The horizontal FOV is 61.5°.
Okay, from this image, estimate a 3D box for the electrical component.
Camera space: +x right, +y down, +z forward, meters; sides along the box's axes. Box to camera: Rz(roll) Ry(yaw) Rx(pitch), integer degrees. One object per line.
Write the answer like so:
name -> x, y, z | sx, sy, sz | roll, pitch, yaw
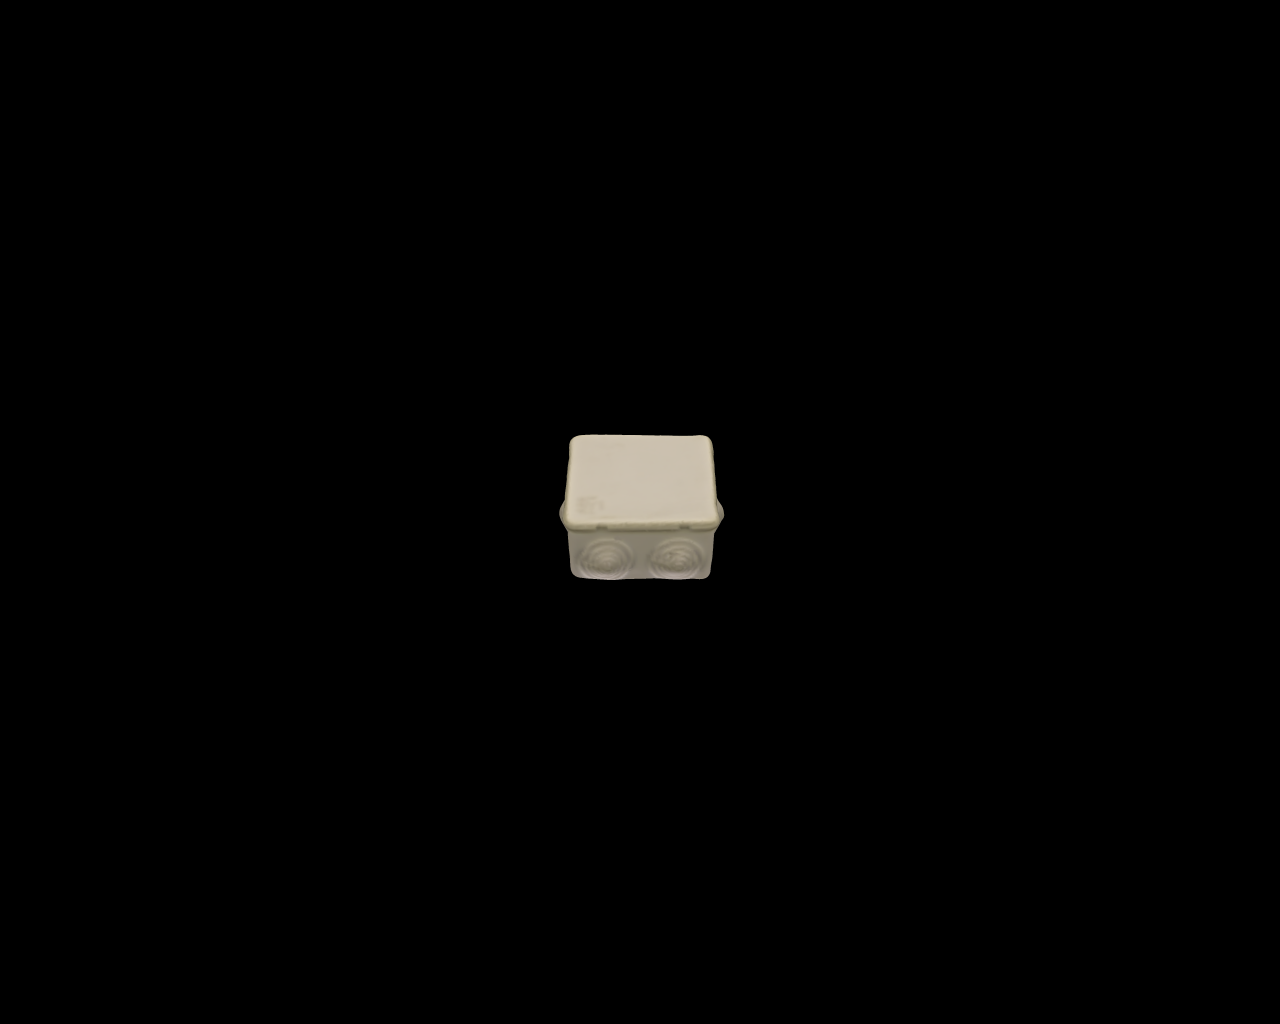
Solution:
electrical component -> 0.001, -0.003, 0.650 | 0.100, 0.048, 0.100 | 0, 39, 0
